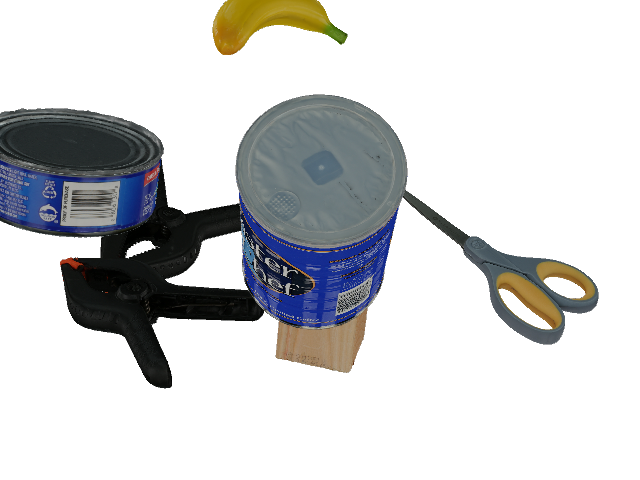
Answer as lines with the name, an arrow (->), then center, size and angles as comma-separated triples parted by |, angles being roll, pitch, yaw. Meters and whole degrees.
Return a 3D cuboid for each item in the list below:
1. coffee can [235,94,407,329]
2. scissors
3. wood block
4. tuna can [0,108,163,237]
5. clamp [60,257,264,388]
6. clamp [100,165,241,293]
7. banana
coffee can -> -0.002, -0.014, 0.695 | 0.103, 0.103, 0.140 | 0, -25, -2
scissors -> 0.147, 0.008, 0.868 | 0.096, 0.016, 0.202 | -12, 43, -21
wood block -> 0.010, 0.031, 1.197 | 0.090, 0.206, 0.090 | 11, 25, 10
tuna can -> -0.119, -0.033, 0.504 | 0.086, 0.034, 0.086 | 9, 23, -4
clamp -> -0.132, 0.049, 0.839 | 0.172, 0.039, 0.120 | 30, 37, 35
clamp -> -0.154, -0.019, 1.035 | 0.165, 0.036, 0.209 | 25, 40, 23
banana -> -0.046, -0.204, 0.974 | 0.070, 0.037, 0.197 | 41, 32, 19
